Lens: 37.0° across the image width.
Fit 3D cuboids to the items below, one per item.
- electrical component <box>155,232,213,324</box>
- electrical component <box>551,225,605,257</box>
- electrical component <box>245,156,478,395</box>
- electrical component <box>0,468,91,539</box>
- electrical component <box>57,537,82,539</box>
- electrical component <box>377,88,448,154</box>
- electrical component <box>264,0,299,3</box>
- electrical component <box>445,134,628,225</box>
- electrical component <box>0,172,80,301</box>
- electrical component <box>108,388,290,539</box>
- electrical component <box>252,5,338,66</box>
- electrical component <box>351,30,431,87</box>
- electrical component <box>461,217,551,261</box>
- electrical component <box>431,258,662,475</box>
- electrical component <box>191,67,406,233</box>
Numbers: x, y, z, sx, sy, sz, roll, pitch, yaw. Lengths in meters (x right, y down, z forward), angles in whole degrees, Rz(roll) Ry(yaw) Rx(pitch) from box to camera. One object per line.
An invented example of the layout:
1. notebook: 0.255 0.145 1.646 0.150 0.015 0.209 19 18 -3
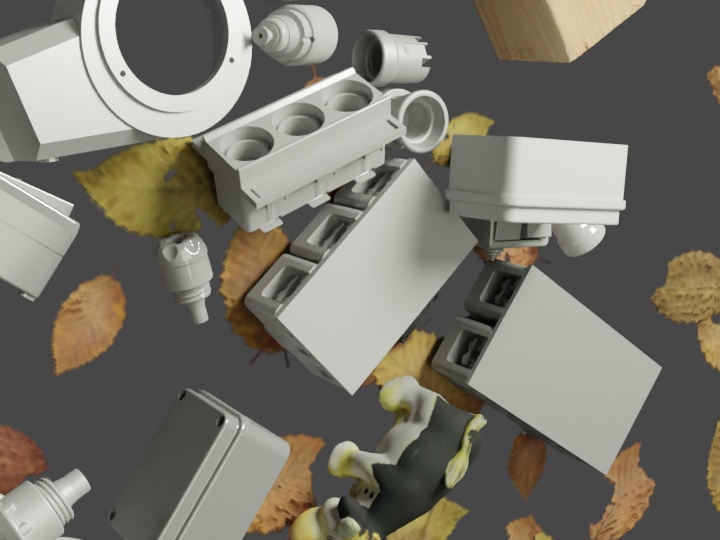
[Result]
1. electrical component: -0.116 0.007 0.726 0.035 0.035 0.061 -24 114 -27
2. electrical component: 0.177 -0.041 0.901 0.040 0.040 0.046 -47 114 -16
3. electrical component: 0.000 0.000 0.782 0.150 0.062 0.089 -50 121 -14
4. electrical component: -0.205 0.154 0.694 0.062 0.048 0.048 -36 117 -29
5. electrical component: -0.197 0.238 0.706 0.108 0.060 0.108 -7 104 -31
6. electrical component: 0.031 -0.109 0.782 0.045 0.055 0.045 -7 104 -31
7. electrical component: -0.031 -0.214 0.726 0.076 0.047 0.083 35 81 -33
8. electrical component: 0.126 -0.064 0.764 0.113 0.078 0.057 0 98 -31
9. electrical component: -0.222 -0.034 0.632 0.096 0.062 0.061 35 81 -33
10. electrical component: -0.111 0.146 0.732 0.057 0.078 0.113 35 80 -36
11. electrical component: -0.046 -0.156 0.717 0.078 0.040 0.040 -24 116 -61
12. electrical component: 0.023 -0.153 0.779 0.046 0.040 0.040 -7 104 -37
13. electrical component: 0.113 -0.053 0.843 0.062 0.061 0.096 -3 102 -32
14. electrical component: 0.156 0.080 0.899 0.186 0.060 0.105 35 81 -33
15. electrical component: -0.040 -0.080 0.733 0.121 0.079 0.063 -29 143 -24
